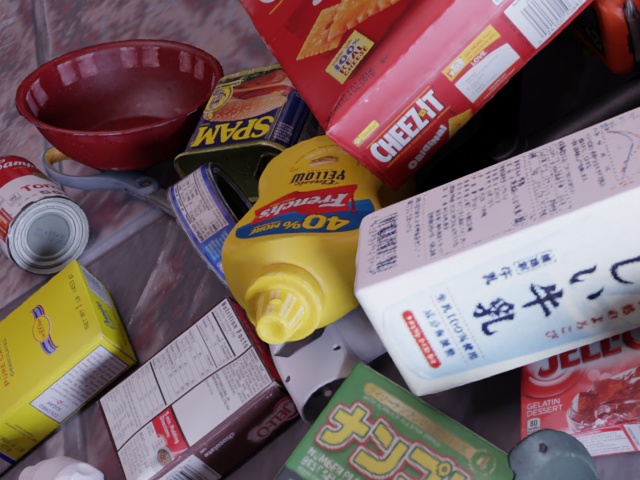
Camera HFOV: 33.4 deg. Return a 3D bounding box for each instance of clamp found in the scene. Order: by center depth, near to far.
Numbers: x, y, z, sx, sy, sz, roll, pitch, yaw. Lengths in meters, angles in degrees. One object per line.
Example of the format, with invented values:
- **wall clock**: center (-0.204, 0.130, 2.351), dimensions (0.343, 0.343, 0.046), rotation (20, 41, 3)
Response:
- **clamp**: center (0.121, -0.048, 0.624), dimensions (0.120, 0.039, 0.171), rotation (8, 60, 46)

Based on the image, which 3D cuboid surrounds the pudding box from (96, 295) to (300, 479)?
- **pudding box**: center (-0.075, 0.100, 0.649), dimensions (0.113, 0.039, 0.090), rotation (-38, 40, 3)

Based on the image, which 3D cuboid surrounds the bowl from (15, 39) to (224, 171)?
- **bowl**: center (-0.153, -0.101, 0.841), dimensions (0.162, 0.055, 0.162), rotation (-3, 35, 2)

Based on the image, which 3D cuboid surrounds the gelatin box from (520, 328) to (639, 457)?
- **gelatin box**: center (0.142, 0.065, 0.516), dimensions (0.089, 0.030, 0.073), rotation (-14, 47, 28)

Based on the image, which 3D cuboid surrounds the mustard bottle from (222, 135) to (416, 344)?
- **mustard bottle**: center (-0.004, 0.000, 0.609), dimensions (0.096, 0.058, 0.191), rotation (-3, 28, 15)

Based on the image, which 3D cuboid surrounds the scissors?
- **scissors**: center (-0.129, -0.051, 0.834), dimensions (0.202, 0.016, 0.096), rotation (17, 43, 28)

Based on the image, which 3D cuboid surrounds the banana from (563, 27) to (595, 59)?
- **banana**: center (0.106, -0.159, 0.731), dimensions (0.198, 0.037, 0.069), rotation (8, 59, 42)

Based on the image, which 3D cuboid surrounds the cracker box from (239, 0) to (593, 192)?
- **cracker box**: center (0.046, -0.153, 0.645), dimensions (0.164, 0.072, 0.214), rotation (-45, 37, 12)

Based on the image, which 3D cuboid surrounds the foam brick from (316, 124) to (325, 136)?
- **foam brick**: center (0.038, -0.088, 0.712), dimensions (0.053, 0.051, 0.078), rotation (-11, 49, 30)

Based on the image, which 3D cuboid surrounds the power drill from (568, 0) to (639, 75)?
- **power drill**: center (0.225, -0.185, 0.627), dimensions (0.187, 0.057, 0.184), rotation (-27, 41, 4)

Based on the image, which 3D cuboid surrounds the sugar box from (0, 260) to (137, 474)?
- **sugar box**: center (-0.217, 0.103, 0.753), dimensions (0.176, 0.048, 0.093), rotation (-38, 41, 3)

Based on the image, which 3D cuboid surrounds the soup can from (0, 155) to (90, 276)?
- **soup can**: center (-0.235, -0.021, 0.856), dimensions (0.068, 0.068, 0.102), rotation (-48, 42, -7)

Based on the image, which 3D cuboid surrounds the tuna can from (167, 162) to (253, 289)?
- **tuna can**: center (-0.061, -0.008, 0.695), dimensions (0.034, 0.086, 0.086), rotation (-34, 41, 7)

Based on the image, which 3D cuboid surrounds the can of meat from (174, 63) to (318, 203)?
- **can of meat**: center (-0.042, -0.077, 0.763), dimensions (0.102, 0.057, 0.084), rotation (-4, 51, 35)
